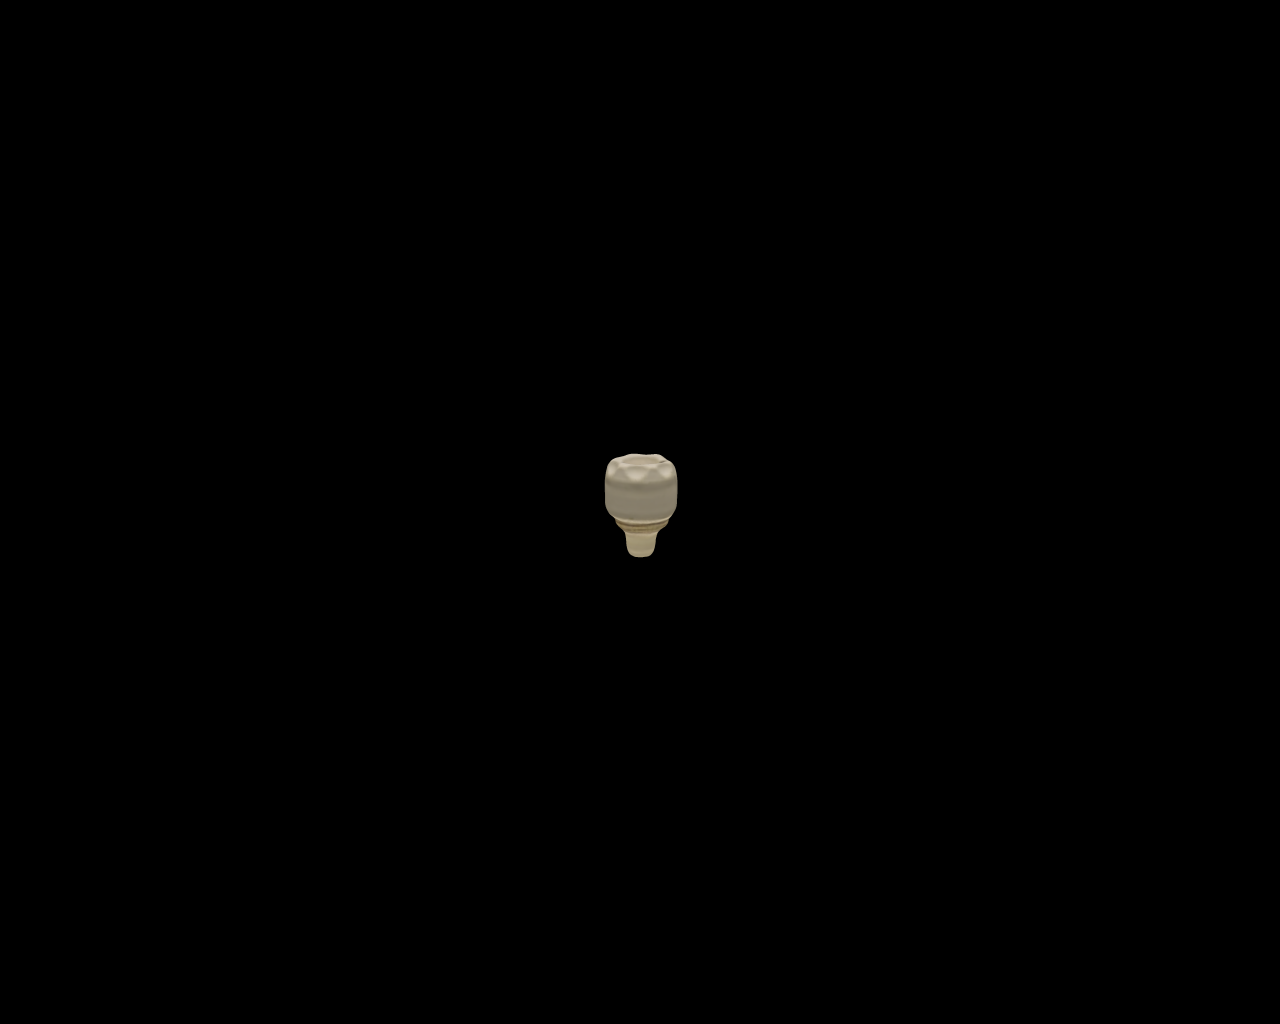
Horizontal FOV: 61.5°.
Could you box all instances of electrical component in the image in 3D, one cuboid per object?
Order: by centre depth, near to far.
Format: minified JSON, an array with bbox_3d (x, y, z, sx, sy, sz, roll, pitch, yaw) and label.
[{"bbox_3d":[0.001,-0.003,0.650,0.043,0.062,0.043,0,16,0],"label":"electrical component"}]
